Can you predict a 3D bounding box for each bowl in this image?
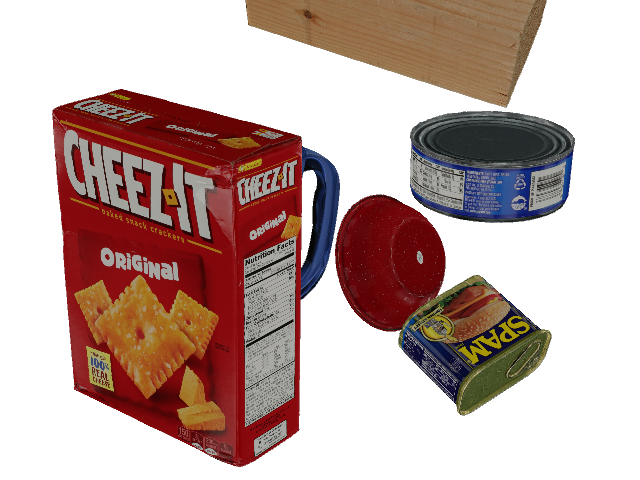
[{"bbox_3d":[0.094,0.023,1.227,0.161,0.162,0.055,0,-8,-42],"label":"bowl"}]

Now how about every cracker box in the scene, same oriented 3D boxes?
[{"bbox_3d":[-0.096,0.023,0.706,0.164,0.214,0.071,18,29,34],"label":"cracker box"}]

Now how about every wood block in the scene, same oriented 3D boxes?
[{"bbox_3d":[0.055,-0.184,0.774,0.206,0.090,0.091,20,-26,12],"label":"wood block"}]

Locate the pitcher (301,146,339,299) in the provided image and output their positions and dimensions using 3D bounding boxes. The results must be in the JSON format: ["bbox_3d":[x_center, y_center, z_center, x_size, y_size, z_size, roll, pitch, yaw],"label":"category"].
[{"bbox_3d":[-0.077,0.024,0.962,0.149,0.243,0.144,11,21,17],"label":"pitcher"}]

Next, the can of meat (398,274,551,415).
[{"bbox_3d":[0.129,0.086,0.908,0.102,0.057,0.084,-27,53,-26],"label":"can of meat"}]

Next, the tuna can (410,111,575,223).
[{"bbox_3d":[0.090,-0.040,0.568,0.086,0.034,0.086,0,24,0],"label":"tuna can"}]
